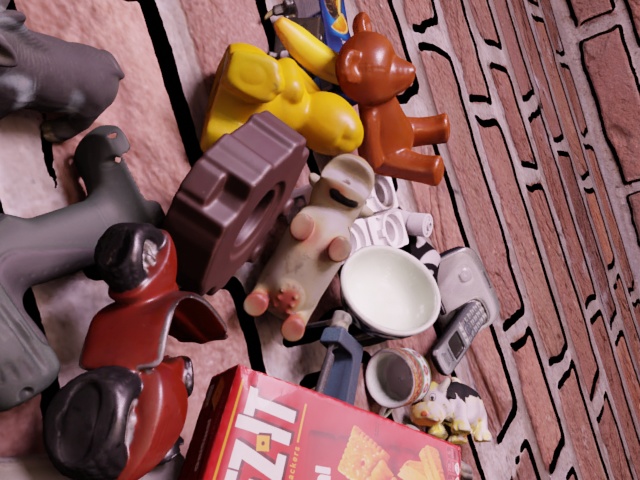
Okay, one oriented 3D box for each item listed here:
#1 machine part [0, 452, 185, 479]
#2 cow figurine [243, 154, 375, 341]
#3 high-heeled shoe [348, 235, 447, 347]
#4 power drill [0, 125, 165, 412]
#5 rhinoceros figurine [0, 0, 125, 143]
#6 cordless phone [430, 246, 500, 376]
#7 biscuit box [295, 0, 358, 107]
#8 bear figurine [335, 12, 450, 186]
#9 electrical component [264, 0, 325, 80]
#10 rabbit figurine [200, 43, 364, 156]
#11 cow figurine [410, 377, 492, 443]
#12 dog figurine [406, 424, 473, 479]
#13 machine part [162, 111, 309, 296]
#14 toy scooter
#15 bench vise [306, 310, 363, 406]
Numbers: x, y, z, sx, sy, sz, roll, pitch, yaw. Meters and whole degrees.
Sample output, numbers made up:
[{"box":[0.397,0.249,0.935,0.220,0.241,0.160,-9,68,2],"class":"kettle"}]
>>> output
[{"box":[-0.178,0.184,0.365,0.243,0.079,0.079,15,66,-48],"class":"machine part"},{"box":[-0.001,-0.002,0.580,0.085,0.194,0.127,28,11,-3],"class":"cow figurine"},{"box":[0.097,0.058,0.748,0.248,0.086,0.145,-7,68,-47],"class":"high-heeled shoe"},{"box":[-0.223,-0.016,0.381,0.207,0.086,0.231,-44,113,-52],"class":"power drill"},{"box":[-0.233,-0.126,0.384,0.190,0.112,0.073,4,76,-58],"class":"rhinoceros figurine"},{"box":[0.200,0.109,0.843,0.184,0.089,0.146,-42,110,-44],"class":"cordless phone"},{"box":[0.004,-0.281,0.762,0.063,0.059,0.202,4,74,-49],"class":"biscuit box"},{"box":[0.093,-0.172,0.667,0.195,0.132,0.120,76,25,-49],"class":"bear figurine"},{"box":[-0.036,-0.262,0.703,0.045,0.078,0.102,43,56,-69],"class":"electrical component"},{"box":[-0.037,-0.141,0.604,0.173,0.121,0.162,14,22,-14],"class":"rabbit figurine"},{"box":[0.190,0.241,0.792,0.167,0.068,0.098,35,47,-42],"class":"cow figurine"},{"box":[0.085,0.324,0.627,0.190,0.121,0.172,-7,48,-34],"class":"dog figurine"},{"box":[-0.076,-0.030,0.493,0.056,0.179,0.179,34,43,6],"class":"machine part"},{"box":[-0.120,0.087,0.397,0.135,0.075,0.184,49,40,-60],"class":"toy scooter"},{"box":[0.005,0.194,0.551,0.223,0.129,0.240,43,52,-36],"class":"bench vise"}]
